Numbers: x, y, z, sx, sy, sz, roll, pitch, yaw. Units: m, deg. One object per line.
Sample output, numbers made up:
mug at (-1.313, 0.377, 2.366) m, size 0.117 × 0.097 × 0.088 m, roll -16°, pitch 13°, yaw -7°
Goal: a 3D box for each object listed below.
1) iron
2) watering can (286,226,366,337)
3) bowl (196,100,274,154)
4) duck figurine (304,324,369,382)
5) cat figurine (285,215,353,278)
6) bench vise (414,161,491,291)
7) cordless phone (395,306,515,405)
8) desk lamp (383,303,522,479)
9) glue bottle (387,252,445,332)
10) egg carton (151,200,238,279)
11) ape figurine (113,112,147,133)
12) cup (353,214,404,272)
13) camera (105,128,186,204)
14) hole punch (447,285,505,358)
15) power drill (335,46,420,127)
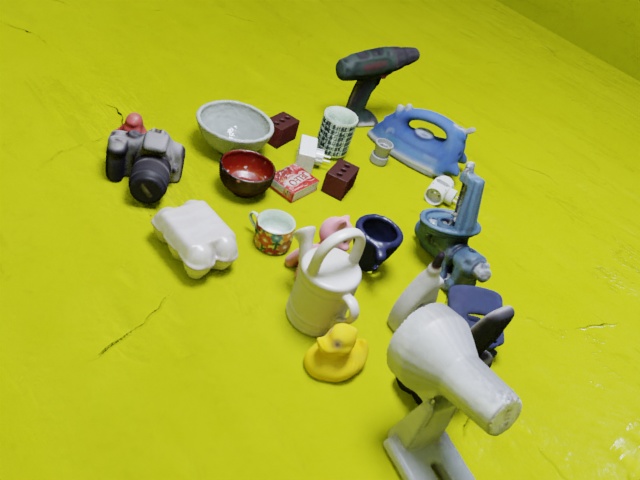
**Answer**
iron at (0.250, -0.263, 1.412) m, size 0.258 × 0.141 × 0.119 m, roll 28°, pitch 40°, yaw 10°
watering can at (0.009, 0.051, 0.908) m, size 0.172 × 0.194 × 0.101 m, roll 35°, pitch 42°, yaw 19°
bowl at (-0.188, -0.232, 1.247) m, size 0.167 × 0.075 × 0.167 m, roll 12°, pitch 40°, yaw -10°
duck figurine at (0.032, 0.163, 0.874) m, size 0.105 × 0.086 × 0.077 m, roll -6°, pitch 45°, yaw -28°
cat figurine at (0.009, 0.004, 1.023) m, size 0.128 × 0.118 × 0.067 m, roll -18°, pitch 52°, yaw -37°
bench vise at (0.279, -0.024, 1.086) m, size 0.122 × 0.220 × 0.207 m, roll -17°, pitch 52°, yaw -36°
cordless phone at (0.206, 0.167, 0.862) m, size 0.148 × 0.185 × 0.094 m, roll -16°, pitch 51°, yaw -36°
desk lamp at (0.167, 0.221, 0.762) m, size 0.118 × 0.213 × 0.202 m, roll -9°, pitch 47°, yaw -30°
glue bottle at (0.172, 0.084, 0.954) m, size 0.078 × 0.173 × 0.037 m, roll -13°, pitch 49°, yaw -33°
egg carton at (-0.212, -0.004, 0.979) m, size 0.107 × 0.069 × 0.150 m, roll -23°, pitch 55°, yaw -40°
ape figurine at (-0.371, -0.210, 1.132) m, size 0.077 × 0.092 × 0.076 m, roll 23°, pitch 39°, yaw 4°
cup at (0.098, 0.022, 1.057) m, size 0.092 × 0.095 × 0.117 m, roll 11°, pitch 40°, yaw -10°
camera at (-0.328, -0.141, 1.064) m, size 0.143 × 0.101 × 0.136 m, roll 9°, pitch 40°, yaw -13°
hole punch at (0.266, 0.142, 0.991) m, size 0.109 × 0.091 × 0.101 m, roll 9°, pitch 40°, yaw -12°
power drill at (0.133, -0.398, 1.466) m, size 0.230 × 0.208 × 0.075 m, roll -10°, pitch 48°, yaw -31°
